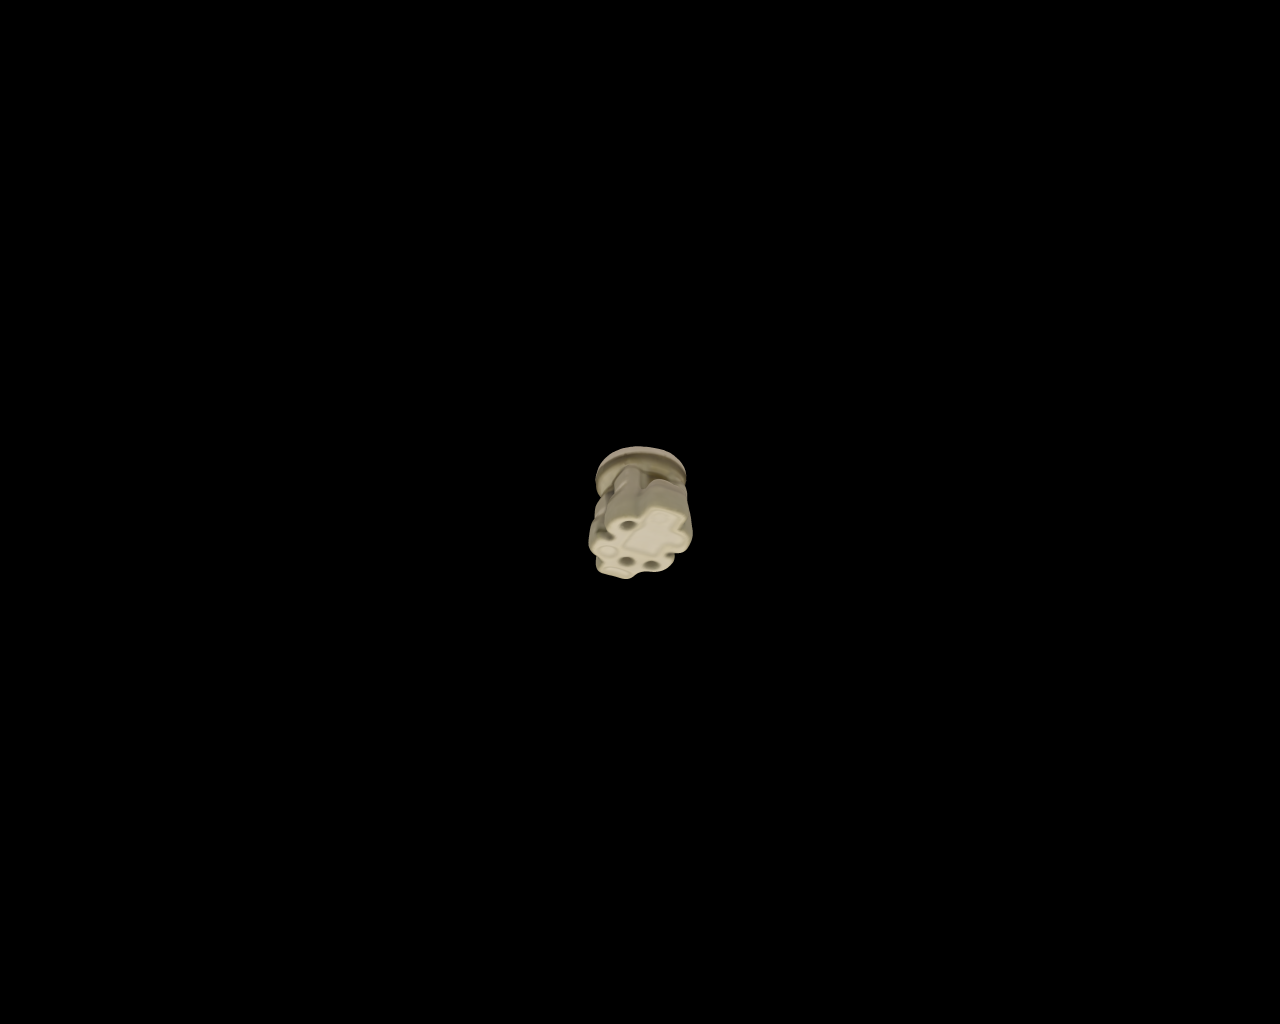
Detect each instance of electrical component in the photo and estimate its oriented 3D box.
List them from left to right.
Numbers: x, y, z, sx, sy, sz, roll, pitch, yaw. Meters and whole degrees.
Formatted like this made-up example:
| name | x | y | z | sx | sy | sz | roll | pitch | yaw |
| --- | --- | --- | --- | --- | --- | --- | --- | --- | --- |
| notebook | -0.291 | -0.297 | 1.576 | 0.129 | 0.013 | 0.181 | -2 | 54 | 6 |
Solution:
| name | x | y | z | sx | sy | sz | roll | pitch | yaw |
| --- | --- | --- | --- | --- | --- | --- | --- | --- | --- |
| electrical component | 0.001 | -0.003 | 0.650 | 0.058 | 0.057 | 0.078 | 17 | -41 | -21 |
